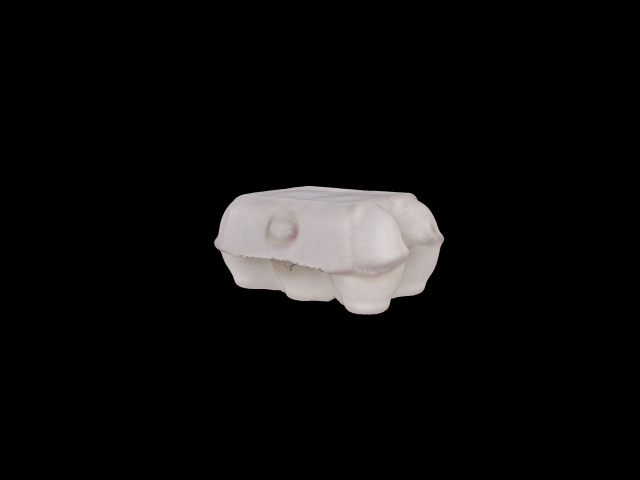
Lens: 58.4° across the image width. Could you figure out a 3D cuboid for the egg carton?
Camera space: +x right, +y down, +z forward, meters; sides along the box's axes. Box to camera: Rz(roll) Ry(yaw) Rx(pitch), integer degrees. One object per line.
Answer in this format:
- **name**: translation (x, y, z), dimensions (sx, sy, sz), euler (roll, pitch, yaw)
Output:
- **egg carton**: translation (0.004, 0.001, 0.400), dimensions (0.149, 0.069, 0.107), euler (8, 14, 35)
